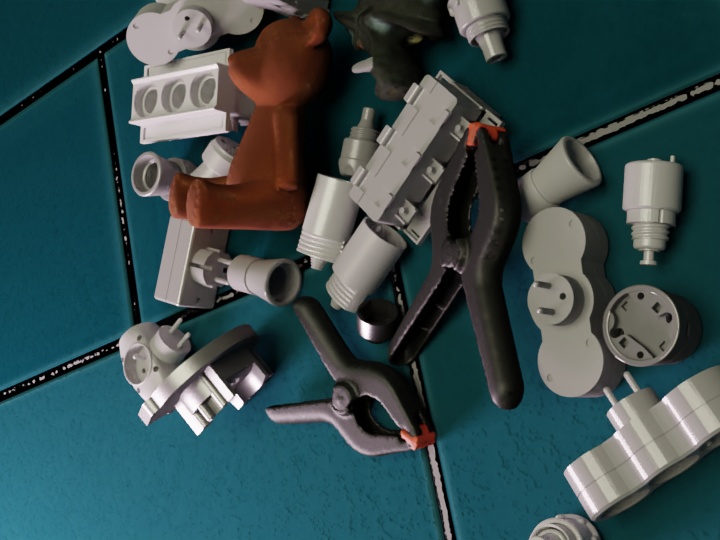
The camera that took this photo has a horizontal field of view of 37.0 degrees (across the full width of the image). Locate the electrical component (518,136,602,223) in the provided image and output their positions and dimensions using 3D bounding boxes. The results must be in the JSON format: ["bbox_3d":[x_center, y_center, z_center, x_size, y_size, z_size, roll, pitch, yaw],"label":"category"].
[{"bbox_3d":[0.142,-0.064,0.807,0.065,0.044,0.044,-38,62,35],"label":"electrical component"}]

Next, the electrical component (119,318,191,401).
[{"bbox_3d":[-0.193,0.081,1.058,0.079,0.044,0.077,-49,58,23],"label":"electrical component"}]

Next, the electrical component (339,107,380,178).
[{"bbox_3d":[0.003,-0.109,0.930,0.035,0.035,0.061,10,88,39],"label":"electrical component"}]

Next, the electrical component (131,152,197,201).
[{"bbox_3d":[-0.193,-0.091,1.072,0.045,0.055,0.045,-6,81,38],"label":"electrical component"}]

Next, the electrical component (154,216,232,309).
[{"bbox_3d":[-0.149,-0.004,1.031,0.076,0.047,0.083,14,93,39],"label":"electrical component"}]

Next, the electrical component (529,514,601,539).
[{"bbox_3d":[0.139,0.197,0.762,0.048,0.062,0.048,-9,74,35],"label":"electrical component"}]

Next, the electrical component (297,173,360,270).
[{"bbox_3d":[-0.027,-0.040,0.939,0.043,0.043,0.081,21,98,39],"label":"electrical component"}]

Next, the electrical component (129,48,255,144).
[{"bbox_3d":[-0.161,-0.165,1.050,0.121,0.063,0.078,-1,84,39],"label":"electrical component"}]

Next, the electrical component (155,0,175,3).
[{"bbox_3d":[-0.164,-0.289,1.079,0.076,0.047,0.065,-52,57,21],"label":"electrical component"}]

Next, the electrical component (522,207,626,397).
[{"bbox_3d":[0.145,0.022,0.772,0.052,0.074,0.138,-15,75,37],"label":"electrical component"}]

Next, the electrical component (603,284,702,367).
[{"bbox_3d":[0.203,0.039,0.740,0.055,0.047,0.055,-6,81,38],"label":"electrical component"}]

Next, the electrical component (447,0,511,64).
[{"bbox_3d":[0.100,-0.196,0.857,0.048,0.048,0.062,-25,76,34],"label":"electrical component"}]

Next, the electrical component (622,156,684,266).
[{"bbox_3d":[0.205,-0.042,0.754,0.040,0.040,0.078,1,85,39],"label":"electrical component"}]

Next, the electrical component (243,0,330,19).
[{"bbox_3d":[-0.074,-0.263,0.975,0.056,0.089,0.050,14,94,39],"label":"electrical component"}]

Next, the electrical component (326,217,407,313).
[{"bbox_3d":[0.000,0.000,0.912,0.043,0.043,0.081,48,114,33],"label":"electrical component"}]

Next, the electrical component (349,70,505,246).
[{"bbox_3d":[0.050,-0.093,0.871,0.078,0.063,0.121,47,113,33],"label":"electrical component"}]

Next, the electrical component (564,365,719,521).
[{"bbox_3d":[0.195,0.105,0.736,0.138,0.052,0.073,-44,60,27],"label":"electrical component"}]

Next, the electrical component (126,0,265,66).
[{"bbox_3d":[-0.157,-0.233,1.019,0.138,0.052,0.073,-18,27,11],"label":"electrical component"}]

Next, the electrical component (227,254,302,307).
[{"bbox_3d":[-0.091,0.007,0.988,0.065,0.044,0.044,12,92,44],"label":"electrical component"}]

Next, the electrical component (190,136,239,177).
[{"bbox_3d":[-0.136,-0.095,1.034,0.055,0.045,0.045,-53,56,21],"label":"electrical component"}]
